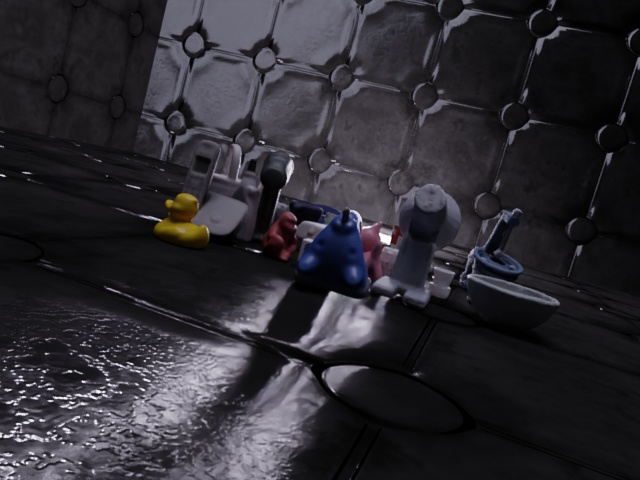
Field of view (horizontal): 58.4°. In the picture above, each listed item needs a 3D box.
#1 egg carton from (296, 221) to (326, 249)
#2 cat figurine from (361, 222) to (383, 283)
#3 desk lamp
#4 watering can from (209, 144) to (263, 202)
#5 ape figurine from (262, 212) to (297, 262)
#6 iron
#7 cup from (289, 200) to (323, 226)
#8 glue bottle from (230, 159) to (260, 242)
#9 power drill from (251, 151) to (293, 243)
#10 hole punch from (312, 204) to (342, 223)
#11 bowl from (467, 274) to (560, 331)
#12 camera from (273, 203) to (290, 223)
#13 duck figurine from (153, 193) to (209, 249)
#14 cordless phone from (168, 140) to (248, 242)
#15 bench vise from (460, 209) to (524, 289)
[{"bbox_3d":[0.012,0.005,1.290,0.108,0.069,0.149,10,8,-42],"label":"egg carton"},{"bbox_3d":[0.099,0.019,1.152,0.067,0.118,0.127,14,6,-11],"label":"cat figurine"},{"bbox_3d":[0.186,0.004,1.057,0.117,0.213,0.204,17,7,13],"label":"desk lamp"},{"bbox_3d":[-0.206,-0.122,1.309,0.173,0.194,0.100,10,8,-41],"label":"watering can"},{"bbox_3d":[-0.072,-0.010,1.119,0.075,0.092,0.078,21,9,42],"label":"ape figurine"},{"bbox_3d":[0.041,0.011,0.977,0.118,0.141,0.259,16,6,8],"label":"iron"},{"bbox_3d":[-0.050,-0.050,1.501,0.091,0.095,0.118,17,7,19],"label":"cup"},{"bbox_3d":[-0.160,-0.087,1.212,0.077,0.173,0.037,19,8,32],"label":"glue bottle"},{"bbox_3d":[-0.112,-0.101,1.290,0.075,0.208,0.229,15,6,-5],"label":"power drill"},{"bbox_3d":[0.010,-0.057,1.724,0.108,0.091,0.101,16,6,5],"label":"hole punch"},{"bbox_3d":[0.339,0.120,1.037,0.167,0.075,0.167,15,6,-1],"label":"bowl"},{"bbox_3d":[-0.131,-0.074,1.496,0.142,0.101,0.137,19,7,28],"label":"camera"},{"bbox_3d":[-0.233,-0.036,0.992,0.104,0.086,0.078,18,7,26],"label":"duck figurine"},{"bbox_3d":[-0.208,-0.097,1.132,0.147,0.185,0.094,16,6,11],"label":"cordless phone"},{"bbox_3d":[0.400,0.025,1.351,0.122,0.220,0.206,12,7,-25],"label":"bench vise"}]
